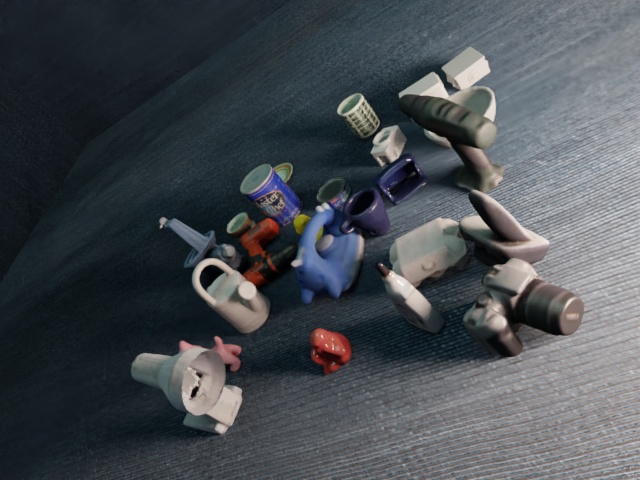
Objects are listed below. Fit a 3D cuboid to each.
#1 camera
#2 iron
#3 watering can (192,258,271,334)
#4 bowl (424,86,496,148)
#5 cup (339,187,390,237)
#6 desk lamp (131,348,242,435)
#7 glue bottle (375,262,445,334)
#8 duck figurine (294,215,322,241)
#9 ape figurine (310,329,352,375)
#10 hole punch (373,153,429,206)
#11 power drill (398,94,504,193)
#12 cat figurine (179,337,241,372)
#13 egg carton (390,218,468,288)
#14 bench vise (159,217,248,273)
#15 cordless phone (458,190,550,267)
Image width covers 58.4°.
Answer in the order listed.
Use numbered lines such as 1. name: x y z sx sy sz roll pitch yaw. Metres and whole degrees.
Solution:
1. camera: 0.304 0.101 0.853 0.143 0.101 0.136 -51 34 -13
2. iron: 0.011 0.004 1.231 0.118 0.142 0.258 -16 42 35
3. watering can: -0.200 0.115 1.277 0.172 0.195 0.101 -20 39 30
4. bowl: 0.320 -0.258 1.269 0.167 0.075 0.167 -27 36 22
5. cup: 0.101 -0.041 1.231 0.118 0.095 0.091 -49 34 -10
6. desk lamp: -0.251 0.290 1.112 0.202 0.214 0.118 -9 46 41
7. glue bottle: 0.142 0.092 0.965 0.037 0.174 0.077 -51 34 -13
8. duck figurine: -0.024 -0.022 1.349 0.077 0.086 0.104 -48 33 -8
9. ape figurine: 0.014 0.197 1.055 0.077 0.092 0.076 4 54 48
10. hole punch: 0.169 -0.147 1.284 0.108 0.091 0.101 -39 33 6
11. power drill: 0.268 -0.194 1.127 0.076 0.209 0.228 -48 33 -7
12. cat figurine: -0.253 0.254 1.244 0.127 0.118 0.067 -34 34 13
13. egg carton: 0.201 0.026 1.074 0.150 0.070 0.107 -29 35 20
14. bench vise: -0.299 0.005 1.482 0.206 0.220 0.121 -17 41 34
15. cordless phone: 0.282 -0.033 0.951 0.094 0.186 0.147 -46 33 -5
